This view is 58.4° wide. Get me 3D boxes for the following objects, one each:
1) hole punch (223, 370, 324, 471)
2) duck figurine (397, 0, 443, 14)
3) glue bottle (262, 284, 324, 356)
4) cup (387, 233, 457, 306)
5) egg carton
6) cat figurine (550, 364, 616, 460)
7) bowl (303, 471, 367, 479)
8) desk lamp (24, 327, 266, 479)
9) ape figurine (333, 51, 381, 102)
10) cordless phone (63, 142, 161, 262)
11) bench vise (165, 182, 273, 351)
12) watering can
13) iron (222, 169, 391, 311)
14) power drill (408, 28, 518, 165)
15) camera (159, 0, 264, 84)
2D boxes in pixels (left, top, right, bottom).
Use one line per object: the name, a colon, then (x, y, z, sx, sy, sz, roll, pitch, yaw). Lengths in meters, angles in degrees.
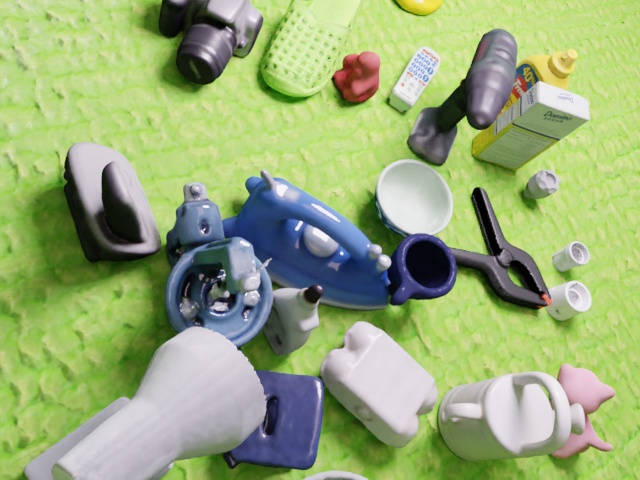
hole punch: (-0.054, 0.208, 0.655, 0.101, 0.091, 0.108, 14, 65, -16)
duck figurine: (0.191, -0.462, 1.030, 0.105, 0.086, 0.077, -8, 72, -24)
glue bottle: (-0.029, 0.083, 0.669, 0.037, 0.173, 0.078, -20, 77, -27)
cup: (0.120, 0.056, 0.784, 0.092, 0.094, 0.118, 43, 60, 0)
egg carton: (0.075, 0.183, 0.729, 0.150, 0.069, 0.107, 42, 60, -1)
cat figurine: (0.359, 0.234, 0.793, 0.067, 0.117, 0.128, -10, 73, -25)
bowl: (0.005, 0.345, 0.632, 0.168, 0.074, 0.167, 8, 66, -18)
desk lamp: (-0.169, 0.191, 0.547, 0.204, 0.213, 0.118, -36, 85, -29)
ape figurine: (0.065, -0.261, 0.894, 0.076, 0.092, 0.078, 22, 63, -12)
cordless phone: (-0.232, -0.062, 0.641, 0.094, 0.184, 0.147, -21, 78, -27)
bench vise: (-0.125, 0.026, 0.628, 0.122, 0.219, 0.207, -28, 81, -28)
watering can: (0.244, 0.216, 0.711, 0.173, 0.193, 0.101, -12, 74, -25)
iron: (0.007, 0.003, 0.735, 0.258, 0.141, 0.119, 31, 61, -7)
power drill: (0.220, -0.205, 0.865, 0.076, 0.208, 0.230, 30, 61, -7)
camera: (-0.165, -0.303, 0.815, 0.143, 0.100, 0.137, 24, 62, -11)
